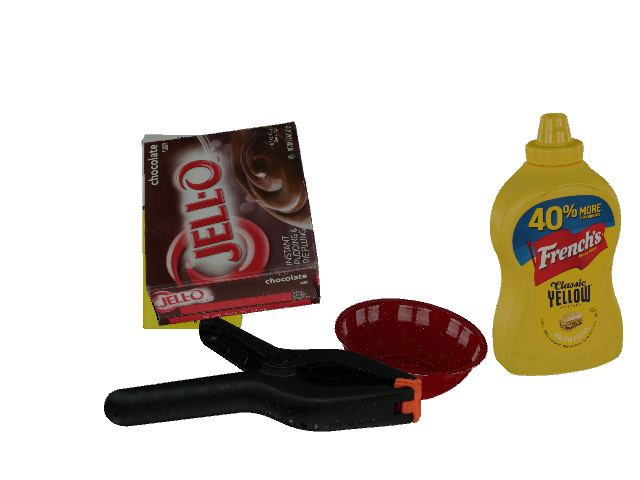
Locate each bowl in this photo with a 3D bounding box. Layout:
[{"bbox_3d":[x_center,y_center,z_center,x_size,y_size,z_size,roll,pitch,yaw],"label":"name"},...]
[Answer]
[{"bbox_3d":[0.092,0.122,1.130,0.162,0.055,0.162,5,24,-3],"label":"bowl"}]

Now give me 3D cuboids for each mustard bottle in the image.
[{"bbox_3d":[0.175,0.001,0.791,0.096,0.192,0.058,-7,16,-8],"label":"mustard bottle"}]

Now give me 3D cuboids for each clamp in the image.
[{"bbox_3d":[-0.029,0.097,0.772,0.210,0.036,0.164,3,19,12],"label":"clamp"}]

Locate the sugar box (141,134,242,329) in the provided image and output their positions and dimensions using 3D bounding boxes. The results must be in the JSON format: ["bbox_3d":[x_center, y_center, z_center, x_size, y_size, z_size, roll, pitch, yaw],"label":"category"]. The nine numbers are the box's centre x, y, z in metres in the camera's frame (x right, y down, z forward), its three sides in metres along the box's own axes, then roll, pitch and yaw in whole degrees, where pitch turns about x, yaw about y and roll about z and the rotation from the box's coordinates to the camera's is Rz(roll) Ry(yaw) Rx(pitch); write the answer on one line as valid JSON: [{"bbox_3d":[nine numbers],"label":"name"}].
[{"bbox_3d":[-0.117,-0.008,0.982,0.093,0.176,0.048,0,14,-5],"label":"sugar box"}]

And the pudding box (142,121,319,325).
[{"bbox_3d":[-0.051,-0.011,0.591,0.090,0.113,0.039,-8,-43,-2],"label":"pudding box"}]
